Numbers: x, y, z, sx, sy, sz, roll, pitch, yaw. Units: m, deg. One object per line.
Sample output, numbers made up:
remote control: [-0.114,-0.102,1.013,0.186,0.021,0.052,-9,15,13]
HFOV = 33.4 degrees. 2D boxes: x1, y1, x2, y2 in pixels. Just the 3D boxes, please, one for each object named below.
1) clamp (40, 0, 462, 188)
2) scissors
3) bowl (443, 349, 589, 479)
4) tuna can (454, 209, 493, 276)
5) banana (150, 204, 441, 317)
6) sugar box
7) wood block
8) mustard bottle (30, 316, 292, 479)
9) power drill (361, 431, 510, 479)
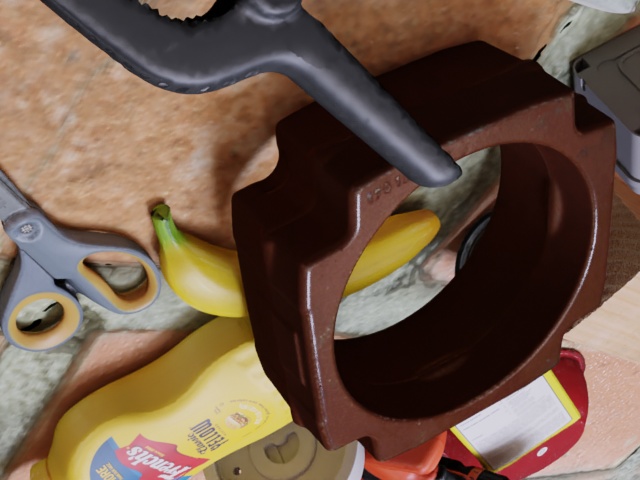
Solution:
clamp: [-0.017,-0.114,0.425,0.209,0.036,0.164,7,98,-26]
scissors: [-0.154,0.005,0.521,0.096,0.016,0.201,-38,146,10]
bowl: [0.185,0.170,0.964,0.162,0.055,0.162,-21,146,-15]
tuna can: [0.131,0.020,0.699,0.086,0.086,0.033,-46,142,21]
banana: [-0.015,0.014,0.621,0.197,0.037,0.070,-2,138,-36]
sugar box: [0.132,0.112,0.832,0.093,0.048,0.176,-34,133,4]
wood block: [0.229,0.026,0.780,0.090,0.091,0.205,-45,144,20]
mustard bottle: [-0.106,0.121,0.669,0.191,0.058,0.096,-30,140,0]
power drill: [0.086,0.177,0.814,0.187,0.185,0.057,53,51,-50]
